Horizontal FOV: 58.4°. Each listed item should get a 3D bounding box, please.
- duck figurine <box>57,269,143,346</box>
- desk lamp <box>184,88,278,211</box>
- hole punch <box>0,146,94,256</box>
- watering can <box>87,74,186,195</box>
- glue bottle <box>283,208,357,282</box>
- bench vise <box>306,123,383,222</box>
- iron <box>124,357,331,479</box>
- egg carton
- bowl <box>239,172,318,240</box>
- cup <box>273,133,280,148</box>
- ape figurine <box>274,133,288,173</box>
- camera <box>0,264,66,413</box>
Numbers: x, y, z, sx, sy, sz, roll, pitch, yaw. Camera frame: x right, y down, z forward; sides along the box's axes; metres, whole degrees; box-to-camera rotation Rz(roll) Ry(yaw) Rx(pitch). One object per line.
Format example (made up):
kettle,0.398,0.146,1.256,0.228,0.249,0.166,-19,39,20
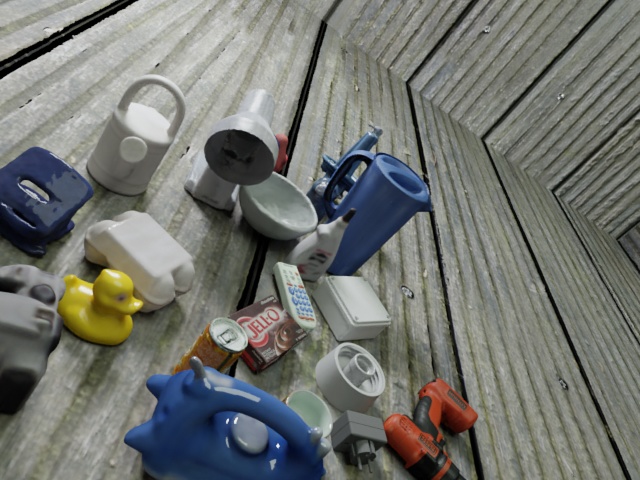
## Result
duck figurine,-0.264,0.069,0.697,0.105,0.086,0.077,36,29,-8
desk lamp,-0.152,-0.157,1.015,0.118,0.213,0.203,29,30,-20
hole punch,-0.366,-0.052,0.740,0.109,0.091,0.101,38,29,-4
watering can,-0.278,-0.166,0.897,0.101,0.193,0.172,14,38,-39
glue bottle,0.009,0.004,1.025,0.078,0.173,0.037,17,36,-36
bench vise,0.059,-0.143,1.242,0.122,0.219,0.207,32,29,-14
iron,-0.075,0.223,0.650,0.259,0.141,0.118,31,30,-17
egg carton,-0.247,0.027,0.793,0.150,0.069,0.107,43,29,4
bowl,-0.091,-0.055,1.090,0.168,0.074,0.167,30,30,-19
cup,-0.147,-0.195,1.198,0.092,0.095,0.117,21,34,-32
ape figurine,-0.100,-0.194,1.256,0.078,0.092,0.076,30,30,-18
camera,-0.339,0.081,0.576,0.137,0.100,0.143,22,34,-31
